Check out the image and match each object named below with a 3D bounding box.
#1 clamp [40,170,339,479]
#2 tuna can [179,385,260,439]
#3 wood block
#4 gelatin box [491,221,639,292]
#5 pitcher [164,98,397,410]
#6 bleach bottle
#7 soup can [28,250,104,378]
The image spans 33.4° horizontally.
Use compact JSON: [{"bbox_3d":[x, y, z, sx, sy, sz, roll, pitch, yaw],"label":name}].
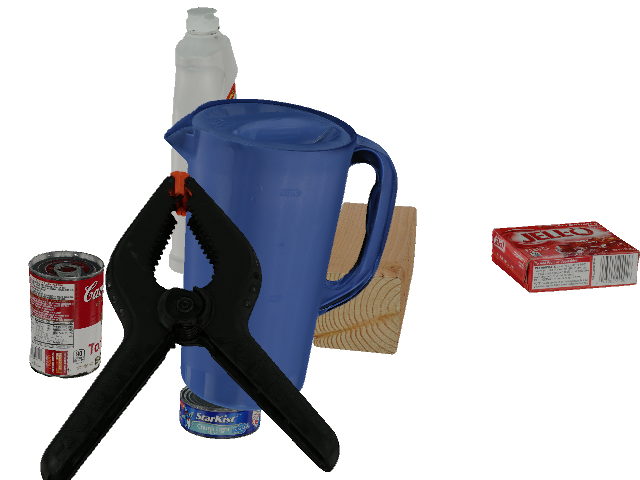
[{"bbox_3d":[-0.070,0.051,0.639,0.164,0.210,0.036,4,-33,-4],"label":"clamp"},{"bbox_3d":[-0.104,0.176,1.111,0.086,0.034,0.086,4,12,-1],"label":"tuna can"},{"bbox_3d":[0.053,0.036,1.189,0.091,0.090,0.206,5,23,8],"label":"wood block"},{"bbox_3d":[0.183,0.011,0.804,0.089,0.030,0.073,-3,19,-11],"label":"gelatin box"},{"bbox_3d":[-0.041,0.013,0.880,0.149,0.243,0.144,23,27,32],"label":"pitcher"},{"bbox_3d":[-0.112,-0.097,1.041,0.068,0.251,0.102,6,26,13],"label":"bleach bottle"},{"bbox_3d":[-0.237,0.069,0.993,0.068,0.102,0.068,5,19,-2],"label":"soup can"}]
